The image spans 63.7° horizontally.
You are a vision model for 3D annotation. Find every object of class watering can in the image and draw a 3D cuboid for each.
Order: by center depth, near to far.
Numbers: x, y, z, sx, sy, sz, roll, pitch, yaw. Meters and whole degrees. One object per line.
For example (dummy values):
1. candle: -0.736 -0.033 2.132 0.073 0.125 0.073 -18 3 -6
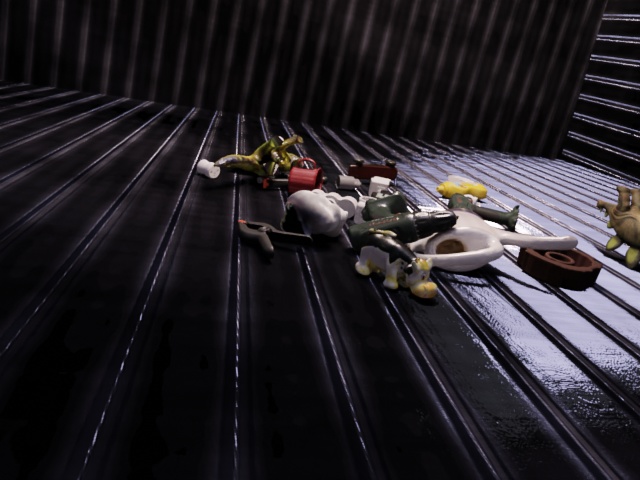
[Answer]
1. watering can: 0.344 0.001 1.116 0.347 0.102 0.228 -6 18 7

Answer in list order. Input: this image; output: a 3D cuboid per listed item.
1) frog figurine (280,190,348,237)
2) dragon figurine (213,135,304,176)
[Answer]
1. frog figurine: 0.003 -0.058 1.145 0.161 0.122 0.137 -17 11 -33
2. dragon figurine: -0.197 -0.235 1.586 0.413 0.122 0.241 -11 1 -40
